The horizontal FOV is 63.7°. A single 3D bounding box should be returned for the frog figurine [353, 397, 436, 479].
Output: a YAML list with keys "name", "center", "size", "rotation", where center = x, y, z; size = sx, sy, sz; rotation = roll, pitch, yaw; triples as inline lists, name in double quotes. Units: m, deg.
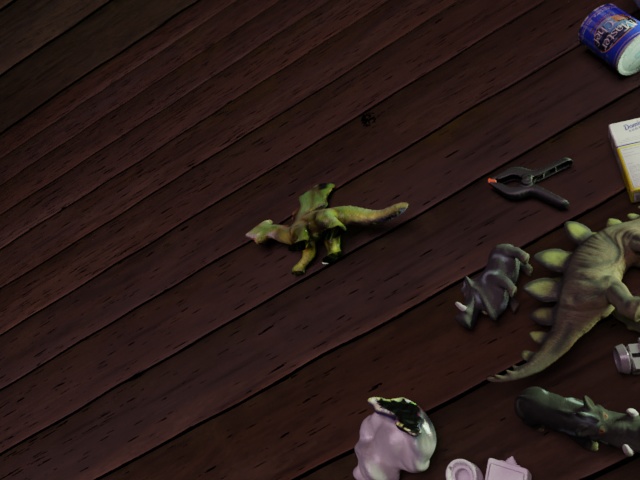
- name: "frog figurine"
  center: [0.130, 0.369, 0.914]
  size: [0.138, 0.123, 0.158]
  rotation: [19, 106, 28]

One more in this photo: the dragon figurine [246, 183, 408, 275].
- name: "dragon figurine"
  center: [0.004, -0.063, 1.259]
  size: [0.408, 0.120, 0.249]
  rotation: [-23, 43, 12]

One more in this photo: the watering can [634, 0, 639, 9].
- name: "watering can"
  center: [0.728, -0.542, 1.112]
  size: [0.103, 0.222, 0.355]
  rotation: [-17, 52, 43]
